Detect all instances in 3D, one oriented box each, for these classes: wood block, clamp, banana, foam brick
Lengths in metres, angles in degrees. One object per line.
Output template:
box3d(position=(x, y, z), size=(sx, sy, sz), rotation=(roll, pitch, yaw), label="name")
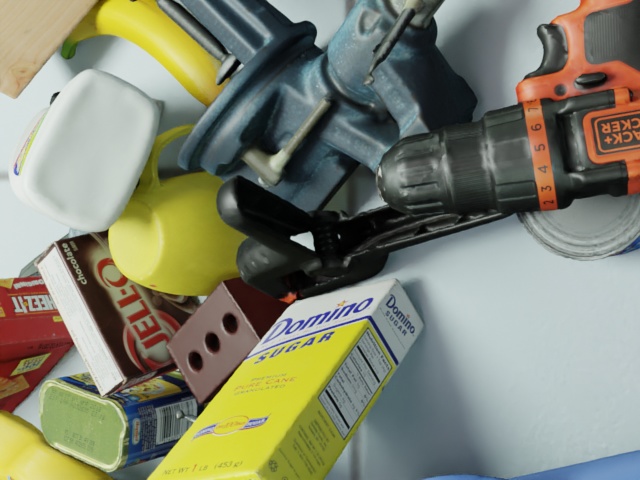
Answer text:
box3d(position=(-0.204, -0.216, 0.778), size=(0.206, 0.090, 0.090), rotation=(-42, 43, 26), label="wood block")
box3d(position=(-0.004, 0.001, 0.622), size=(0.210, 0.164, 0.036), rotation=(145, 122, -62), label="clamp")
box3d(position=(-0.130, -0.149, 0.789), size=(0.198, 0.037, 0.069), rotation=(25, 133, 38), label="banana")
box3d(position=(-0.057, 0.067, 0.730), size=(0.078, 0.051, 0.053), rotation=(-48, 65, 31), label="foam brick")

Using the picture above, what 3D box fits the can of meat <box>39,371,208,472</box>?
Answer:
box3d(position=(-0.145, 0.128, 0.787), size=(0.102, 0.083, 0.057), rotation=(10, 100, 39), label="can of meat")

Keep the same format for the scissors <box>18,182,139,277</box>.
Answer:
box3d(position=(-0.189, -0.026, 0.855), size=(0.202, 0.016, 0.096), rotation=(-10, 89, 38), label="scissors")

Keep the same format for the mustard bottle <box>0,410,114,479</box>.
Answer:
box3d(position=(-0.199, 0.190, 0.813), size=(0.192, 0.058, 0.096), rotation=(12, 141, 52), label="mustard bottle")

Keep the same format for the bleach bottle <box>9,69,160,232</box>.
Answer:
box3d(position=(-0.188, -0.056, 0.770), size=(0.251, 0.068, 0.102), rotation=(-1, 63, 66), label="bleach bottle")

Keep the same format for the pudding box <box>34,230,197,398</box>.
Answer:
box3d(position=(-0.139, 0.047, 0.764), size=(0.039, 0.089, 0.113), rotation=(-39, 77, 37), label="pudding box")

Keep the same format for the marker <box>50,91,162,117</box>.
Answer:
box3d(position=(-0.170, -0.104, 0.834), size=(0.121, 0.020, 0.020), rotation=(10, 99, 39), label="marker")

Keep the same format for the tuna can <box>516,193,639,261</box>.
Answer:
box3d(position=(0.146, -0.033, 0.567), size=(0.086, 0.033, 0.086), rotation=(3, 95, 40), label="tuna can")

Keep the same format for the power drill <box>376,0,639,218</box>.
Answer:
box3d(position=(0.108, -0.108, 0.504), size=(0.184, 0.057, 0.187), rotation=(-9, 84, 10), label="power drill")

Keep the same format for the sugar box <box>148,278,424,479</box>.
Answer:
box3d(position=(-0.016, 0.093, 0.622), size=(0.094, 0.176, 0.048), rotation=(-16, 115, 38), label="sugar box")

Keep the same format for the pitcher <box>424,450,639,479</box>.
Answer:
box3d(position=(0.112, 0.174, 0.543), size=(0.243, 0.149, 0.145), rotation=(-27, 76, 34), label="pitcher")

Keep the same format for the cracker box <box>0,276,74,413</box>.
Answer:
box3d(position=(-0.322, 0.118, 0.882), size=(0.214, 0.163, 0.072), rotation=(-45, 63, 32), label="cracker box")
